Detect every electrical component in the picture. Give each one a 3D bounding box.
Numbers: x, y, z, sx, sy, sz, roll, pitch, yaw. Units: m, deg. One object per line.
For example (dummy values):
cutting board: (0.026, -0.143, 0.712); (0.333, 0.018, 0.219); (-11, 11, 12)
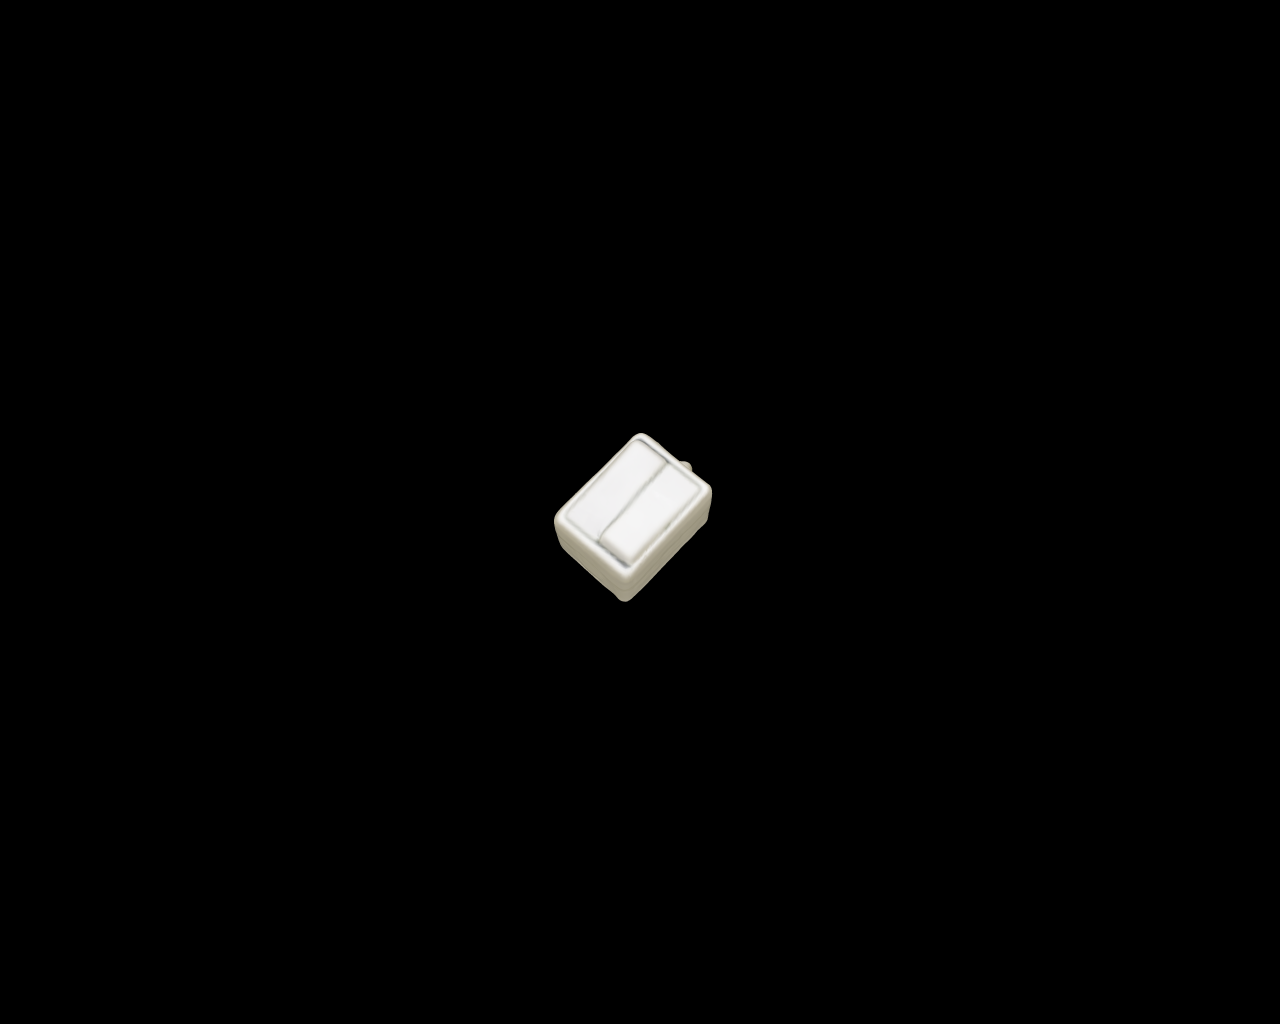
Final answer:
electrical component: (0.001, -0.003, 0.650); (0.062, 0.096, 0.061); (41, -15, 14)
